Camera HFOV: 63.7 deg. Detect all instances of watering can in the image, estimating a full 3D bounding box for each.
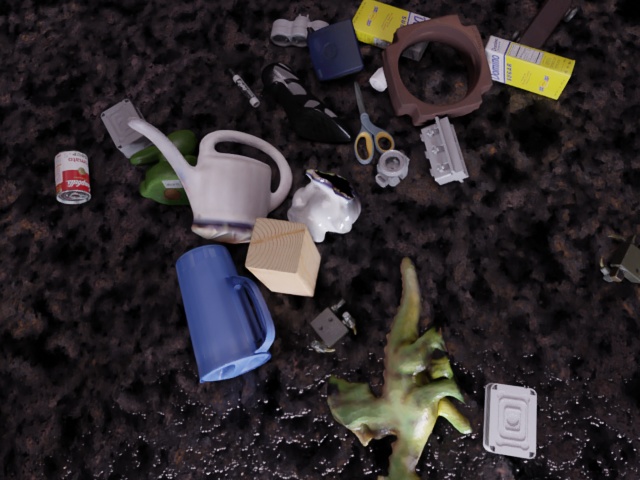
[{"bbox_3d":[-0.208,-0.110,1.005,0.347,0.103,0.226,8,83,-33],"label":"watering can"}]

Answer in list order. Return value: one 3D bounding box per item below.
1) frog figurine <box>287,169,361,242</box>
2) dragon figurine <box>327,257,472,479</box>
[{"bbox_3d":[0.003,-0.052,1.041,0.138,0.124,0.157,29,114,6],"label":"frog figurine"},{"bbox_3d":[0.122,0.252,0.918,0.242,0.120,0.418,-21,62,9],"label":"dragon figurine"}]
